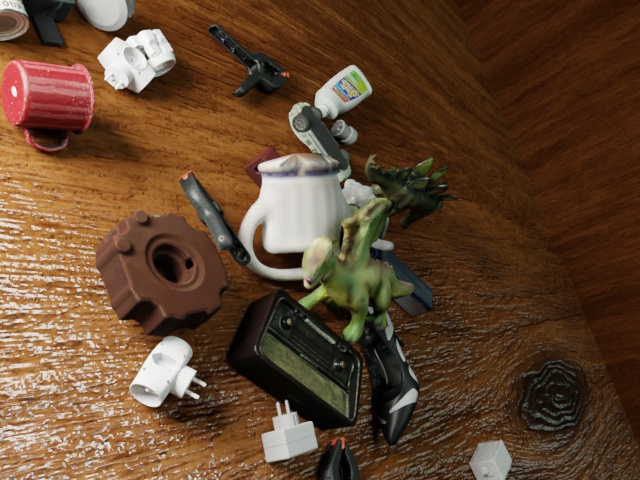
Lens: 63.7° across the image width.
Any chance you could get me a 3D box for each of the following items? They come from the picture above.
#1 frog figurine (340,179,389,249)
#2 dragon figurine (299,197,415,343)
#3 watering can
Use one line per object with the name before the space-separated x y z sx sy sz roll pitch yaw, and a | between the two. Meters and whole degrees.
frog figurine | 0.089 -0.059 1.115 0.163 0.122 0.134 -73 160 -56
dragon figurine | 0.092 0.039 0.926 0.123 0.239 0.413 31 27 30
watering can | 0.003 -0.047 0.941 0.349 0.104 0.222 -9 102 -37
